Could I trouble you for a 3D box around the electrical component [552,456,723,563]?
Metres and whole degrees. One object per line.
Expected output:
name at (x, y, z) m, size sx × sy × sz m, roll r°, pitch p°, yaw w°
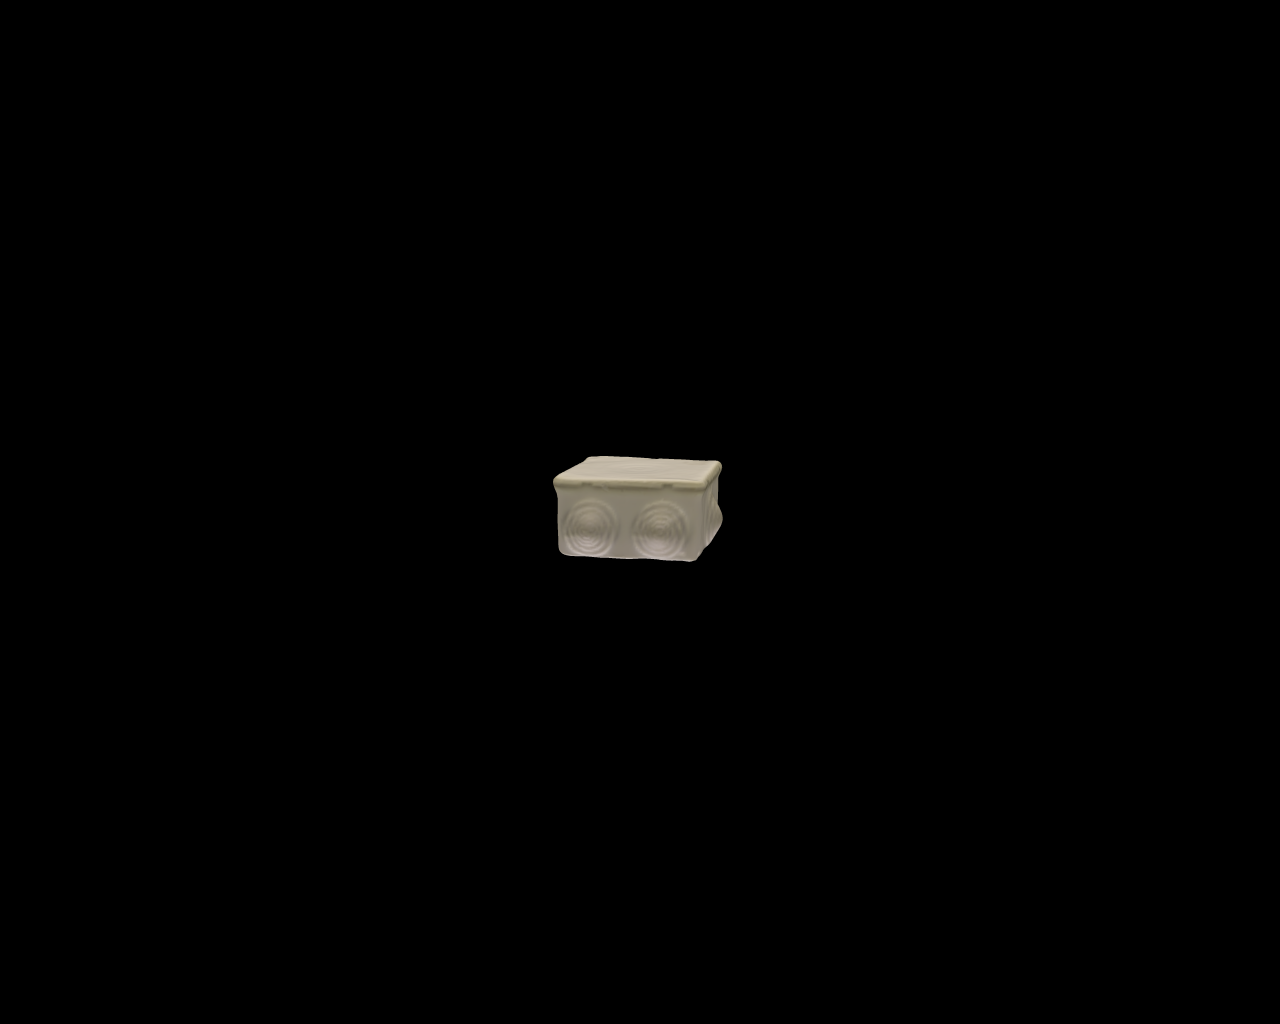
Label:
electrical component at (0.001, -0.003, 0.650) m, size 0.100 × 0.048 × 0.100 m, roll 2°, pitch 12°, yaw 12°
